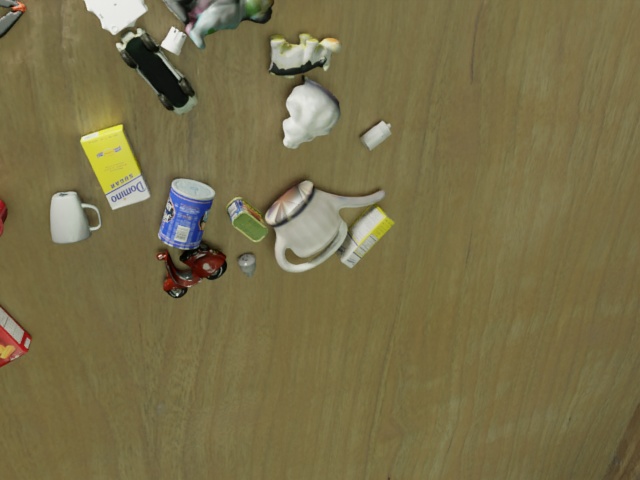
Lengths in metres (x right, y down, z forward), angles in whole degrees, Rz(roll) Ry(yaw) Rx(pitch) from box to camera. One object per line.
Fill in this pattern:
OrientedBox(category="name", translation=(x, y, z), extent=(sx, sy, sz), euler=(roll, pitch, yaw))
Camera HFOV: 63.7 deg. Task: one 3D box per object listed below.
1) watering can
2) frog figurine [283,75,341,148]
OrientedBox(category="watering can", translation=(0.004, -0.068, 1.355), extent=(0.349, 0.105, 0.221), euler=(-44, 123, -5))
OrientedBox(category="frog figurine", translation=(-0.032, -0.286, 1.216), extent=(0.159, 0.124, 0.135), euler=(-55, 141, 0))
